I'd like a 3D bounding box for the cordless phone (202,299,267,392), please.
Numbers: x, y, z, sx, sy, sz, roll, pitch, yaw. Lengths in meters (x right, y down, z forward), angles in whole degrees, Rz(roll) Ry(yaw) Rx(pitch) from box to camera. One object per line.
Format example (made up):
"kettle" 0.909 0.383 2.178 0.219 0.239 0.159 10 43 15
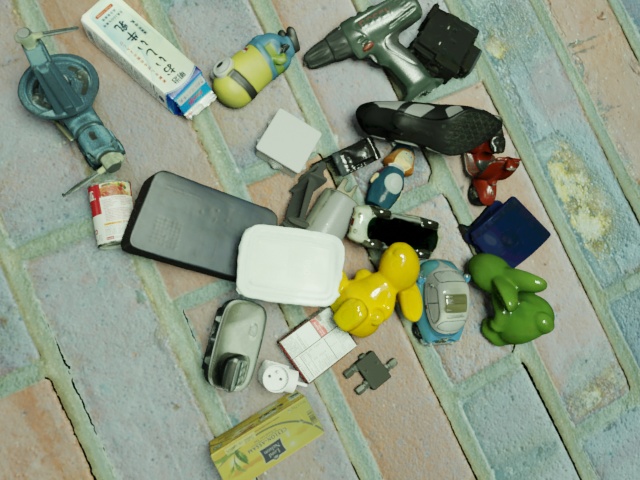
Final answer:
"cordless phone" -0.132 0.162 0.830 0.089 0.184 0.146 15 79 -6

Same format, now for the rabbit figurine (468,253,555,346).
"rabbit figurine" 0.329 0.100 0.963 0.121 0.159 0.170 -38 90 -5

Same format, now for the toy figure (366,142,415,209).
"toy figure" 0.139 -0.123 1.002 0.064 0.058 0.154 44 69 -43

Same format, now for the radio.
"radio" -0.187 -0.015 0.869 0.229 0.073 0.131 19 77 -30

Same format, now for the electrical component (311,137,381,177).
"electrical component" 0.047 -0.142 0.969 0.119 0.075 0.047 -26 95 10

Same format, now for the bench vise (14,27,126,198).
"bench vise" -0.384 -0.210 0.812 0.129 0.240 0.224 -23 71 -11

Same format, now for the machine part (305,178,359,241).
"machine part" -0.002 -0.003 0.939 0.079 0.079 0.243 33 75 -6

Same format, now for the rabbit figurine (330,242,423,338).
"rabbit figurine" 0.109 0.085 0.911 0.162 0.122 0.173 34 100 -32

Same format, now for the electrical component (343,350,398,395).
"electrical component" 0.091 0.229 0.954 0.094 0.021 0.063 -34 89 -15

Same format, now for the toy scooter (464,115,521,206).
"toy scooter" 0.321 -0.160 1.007 0.075 0.135 0.183 -1 81 -12

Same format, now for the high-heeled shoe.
"high-heeled shoe" 0.191 -0.213 0.963 0.249 0.145 0.086 -6 120 -23

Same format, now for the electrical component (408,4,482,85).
"electrical component" 0.250 -0.381 1.064 0.134 0.058 0.115 29 78 -7

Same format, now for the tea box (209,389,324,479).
"tea box" -0.088 0.316 0.862 0.170 0.098 0.068 -29 89 -14

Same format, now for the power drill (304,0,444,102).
"power drill" 0.113 -0.327 1.004 0.232 0.086 0.207 -36 91 9

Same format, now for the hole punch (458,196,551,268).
"hole punch" 0.353 -0.010 1.018 0.142 0.092 0.116 44 79 -7

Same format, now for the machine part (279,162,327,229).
"machine part" -0.029 -0.072 0.928 0.039 0.084 0.139 36 55 -28

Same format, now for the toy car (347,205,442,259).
"toy car" 0.139 -0.014 0.962 0.201 0.056 0.073 10 96 -33

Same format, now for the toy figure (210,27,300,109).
"toy figure" -0.112 -0.308 0.959 0.180 0.082 0.089 -37 89 -17

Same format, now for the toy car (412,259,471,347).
"toy car" 0.218 0.109 0.961 0.109 0.103 0.161 1 80 -12
